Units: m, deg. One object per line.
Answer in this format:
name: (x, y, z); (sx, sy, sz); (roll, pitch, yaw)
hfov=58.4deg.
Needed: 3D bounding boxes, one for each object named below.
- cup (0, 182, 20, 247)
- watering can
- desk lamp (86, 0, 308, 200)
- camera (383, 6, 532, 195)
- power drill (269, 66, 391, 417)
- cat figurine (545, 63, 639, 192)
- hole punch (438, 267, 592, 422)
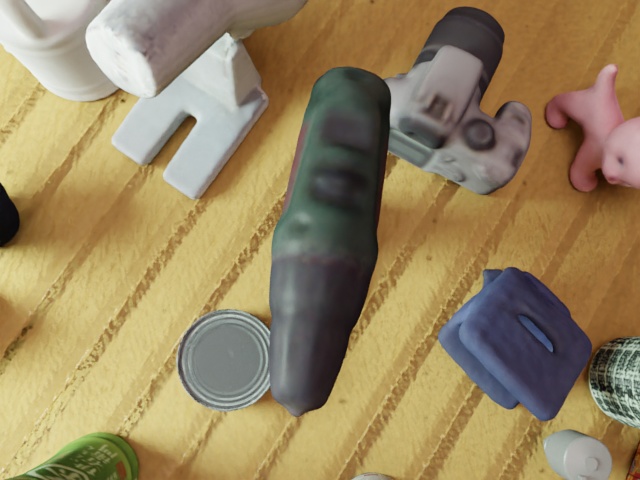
cup: (-0.305, -0.031, 0.475); (0.092, 0.095, 0.118); (-44, 86, -7)
watering can: (-0.213, -0.196, 0.453); (0.173, 0.194, 0.101); (-29, 84, -6)
desk lamp: (-0.089, -0.155, 0.444); (0.118, 0.213, 0.203); (32, 82, 2)
camera: (0.128, -0.132, 0.509); (0.143, 0.101, 0.137); (27, 82, 1)
power drill: (0.004, 0.002, 0.430); (0.075, 0.208, 0.230); (9, 82, -1)
cat figurine: (0.269, -0.093, 0.503); (0.067, 0.117, 0.128); (-20, 84, -5)
hole punch: (0.170, 0.083, 0.488); (0.101, 0.091, 0.108); (-44, 86, -7)
